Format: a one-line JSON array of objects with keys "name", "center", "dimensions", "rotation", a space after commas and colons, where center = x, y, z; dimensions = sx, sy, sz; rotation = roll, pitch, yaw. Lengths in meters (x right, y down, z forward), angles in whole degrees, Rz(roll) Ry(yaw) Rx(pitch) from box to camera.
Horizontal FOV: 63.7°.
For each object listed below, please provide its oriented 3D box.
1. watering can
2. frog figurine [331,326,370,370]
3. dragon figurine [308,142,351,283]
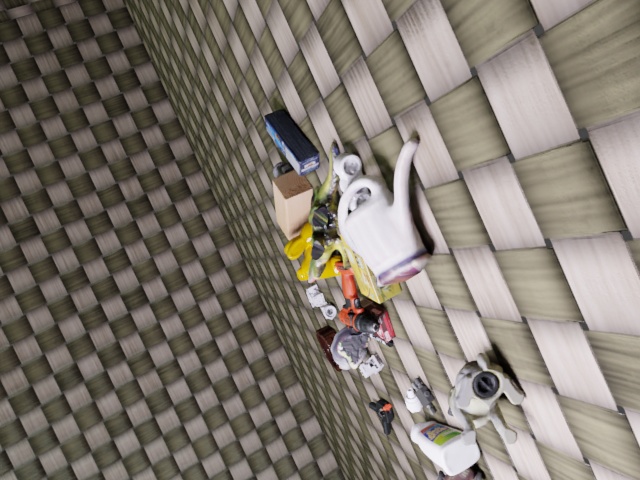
[{"name": "watering can", "center": [0.135, -0.034, 0.989], "dimensions": [0.226, 0.105, 0.342], "rotation": [60, 152, 8]}, {"name": "frog figurine", "center": [0.094, 0.341, 1.636], "dimensions": [0.158, 0.123, 0.139], "rotation": [103, 172, -77]}, {"name": "dragon figurine", "center": [0.004, -0.067, 1.336], "dimensions": [0.246, 0.122, 0.404], "rotation": [-133, 44, -65]}]
